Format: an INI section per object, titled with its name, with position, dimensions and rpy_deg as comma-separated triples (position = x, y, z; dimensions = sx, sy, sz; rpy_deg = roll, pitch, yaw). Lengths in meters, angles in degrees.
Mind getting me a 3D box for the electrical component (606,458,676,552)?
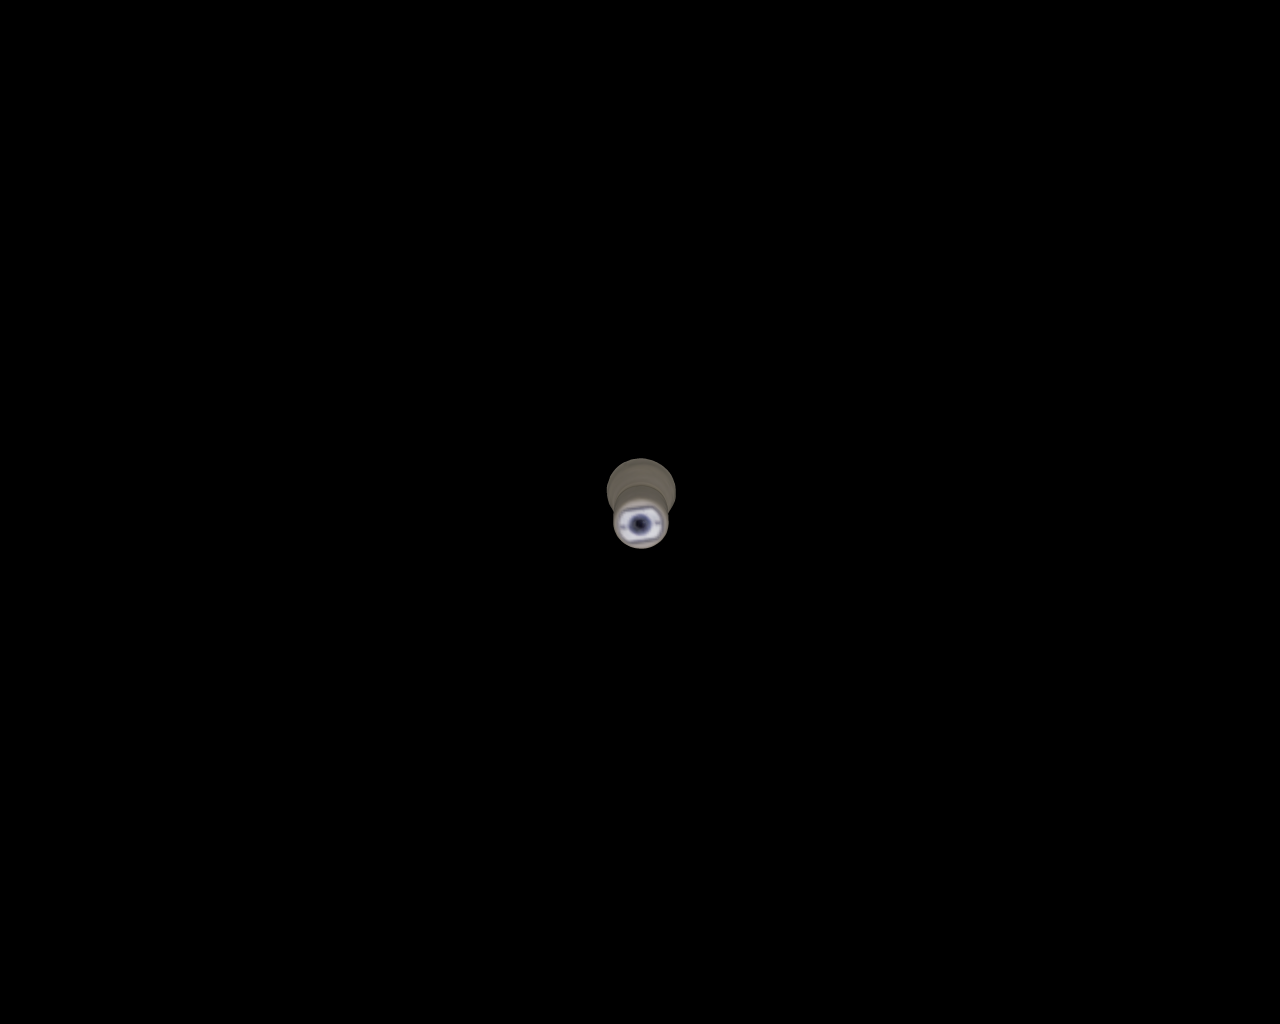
[electrical component]
position = 0.001, -0.003, 0.650
dimensions = 0.044, 0.044, 0.065
rpy_deg = 0, 20, 0
